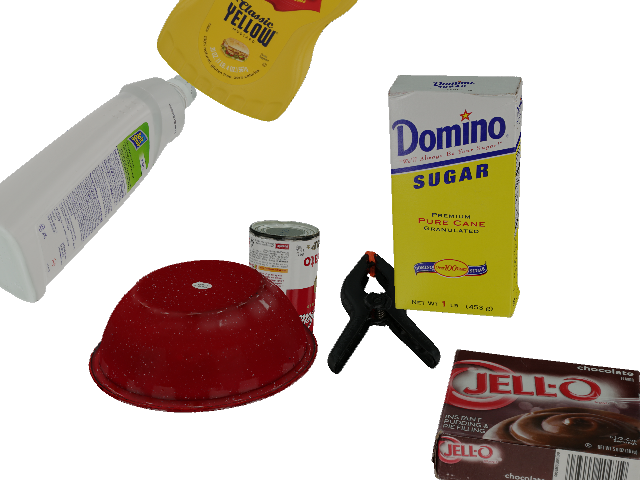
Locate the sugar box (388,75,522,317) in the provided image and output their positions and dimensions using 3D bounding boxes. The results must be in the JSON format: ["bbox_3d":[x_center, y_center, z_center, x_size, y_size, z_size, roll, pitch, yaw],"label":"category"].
[{"bbox_3d":[0.100,-0.032,0.788,0.093,0.176,0.048,3,28,16],"label":"sugar box"}]

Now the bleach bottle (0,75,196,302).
[{"bbox_3d":[-0.199,-0.063,0.958,0.068,0.102,0.250,28,54,21],"label":"bleach bottle"}]

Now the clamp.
[{"bbox_3d":[0.074,0.082,1.193,0.120,0.171,0.039,7,-43,0],"label":"clamp"}]

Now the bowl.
[{"bbox_3d":[-0.083,0.056,0.747,0.162,0.055,0.162,-2,22,0],"label":"bowl"}]

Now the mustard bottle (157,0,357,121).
[{"bbox_3d":[-0.021,-0.167,0.654,0.096,0.192,0.058,33,37,-6],"label":"mustard bottle"}]

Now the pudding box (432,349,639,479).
[{"bbox_3d":[0.127,0.105,0.615,0.113,0.039,0.090,7,28,11],"label":"pudding box"}]

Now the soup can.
[{"bbox_3d":[-0.037,0.037,1.003,0.068,0.102,0.068,4,14,-1],"label":"soup can"}]
